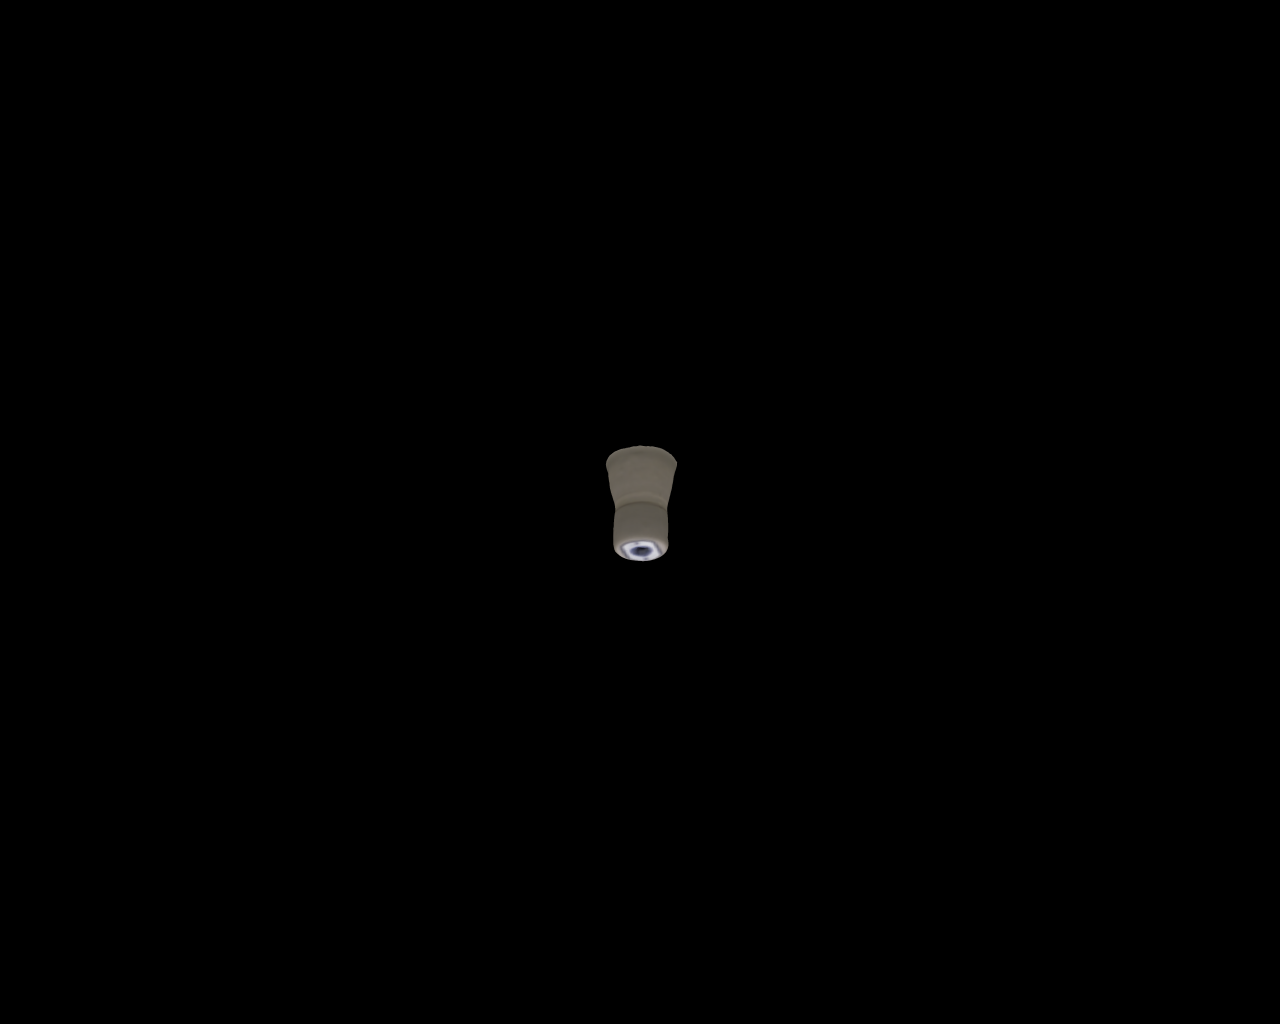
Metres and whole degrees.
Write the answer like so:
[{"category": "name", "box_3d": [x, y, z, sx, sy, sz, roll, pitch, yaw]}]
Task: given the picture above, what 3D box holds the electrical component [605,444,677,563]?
[{"category": "electrical component", "box_3d": [0.001, -0.003, 0.650, 0.044, 0.065, 0.044, 0, -29, 0]}]
